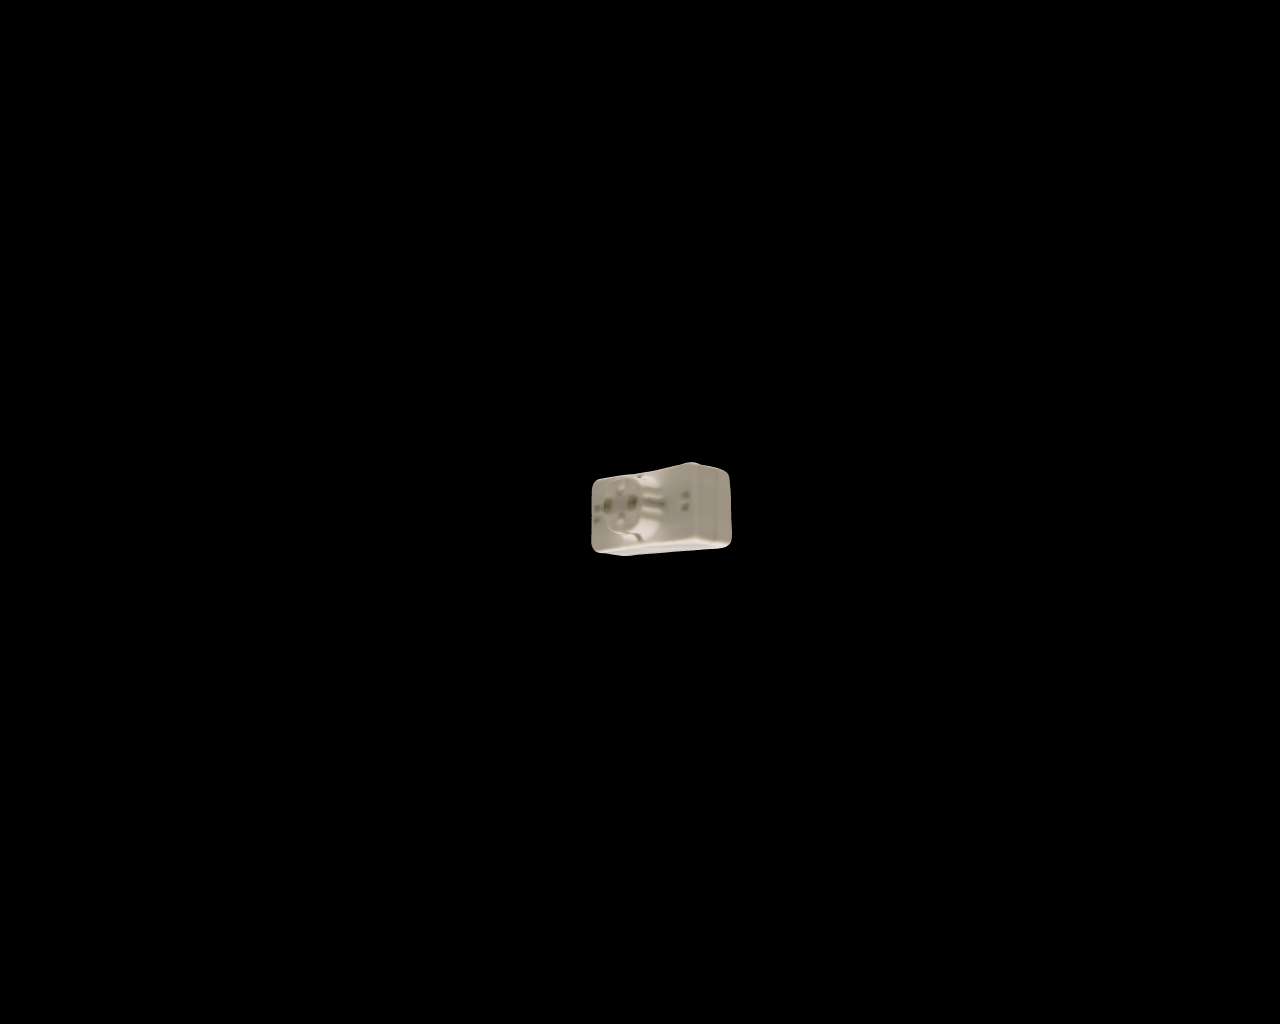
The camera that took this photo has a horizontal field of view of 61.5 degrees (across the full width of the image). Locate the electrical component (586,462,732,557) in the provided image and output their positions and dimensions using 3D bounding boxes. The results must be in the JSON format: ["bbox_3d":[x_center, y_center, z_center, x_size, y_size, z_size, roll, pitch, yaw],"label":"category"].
[{"bbox_3d":[0.001,-0.003,0.650,0.083,0.047,0.076,-8,-13,39],"label":"electrical component"}]
